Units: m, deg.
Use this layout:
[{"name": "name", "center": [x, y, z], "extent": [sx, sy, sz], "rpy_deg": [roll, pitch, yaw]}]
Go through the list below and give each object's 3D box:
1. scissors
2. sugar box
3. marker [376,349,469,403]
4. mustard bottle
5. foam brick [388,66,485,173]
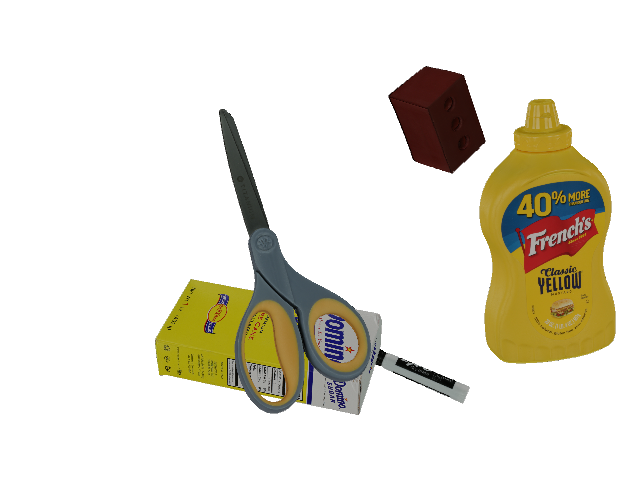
[{"name": "scissors", "center": [-0.017, 0.010, 0.692], "extent": [0.096, 0.202, 0.016], "rpy_deg": [1, -15, -11]}, {"name": "sugar box", "center": [-0.042, 0.087, 0.905], "extent": [0.176, 0.048, 0.093], "rpy_deg": [7, 35, 11]}, {"name": "marker", "center": [0.096, 0.137, 1.112], "extent": [0.121, 0.020, 0.020], "rpy_deg": [23, 5, 11]}, {"name": "mustard bottle", "center": [0.167, -0.008, 0.787], "extent": [0.096, 0.191, 0.058], "rpy_deg": [-8, 16, -7]}, {"name": "foam brick", "center": [0.108, -0.111, 0.978], "extent": [0.053, 0.078, 0.051], "rpy_deg": [-42, 38, -20]}]
